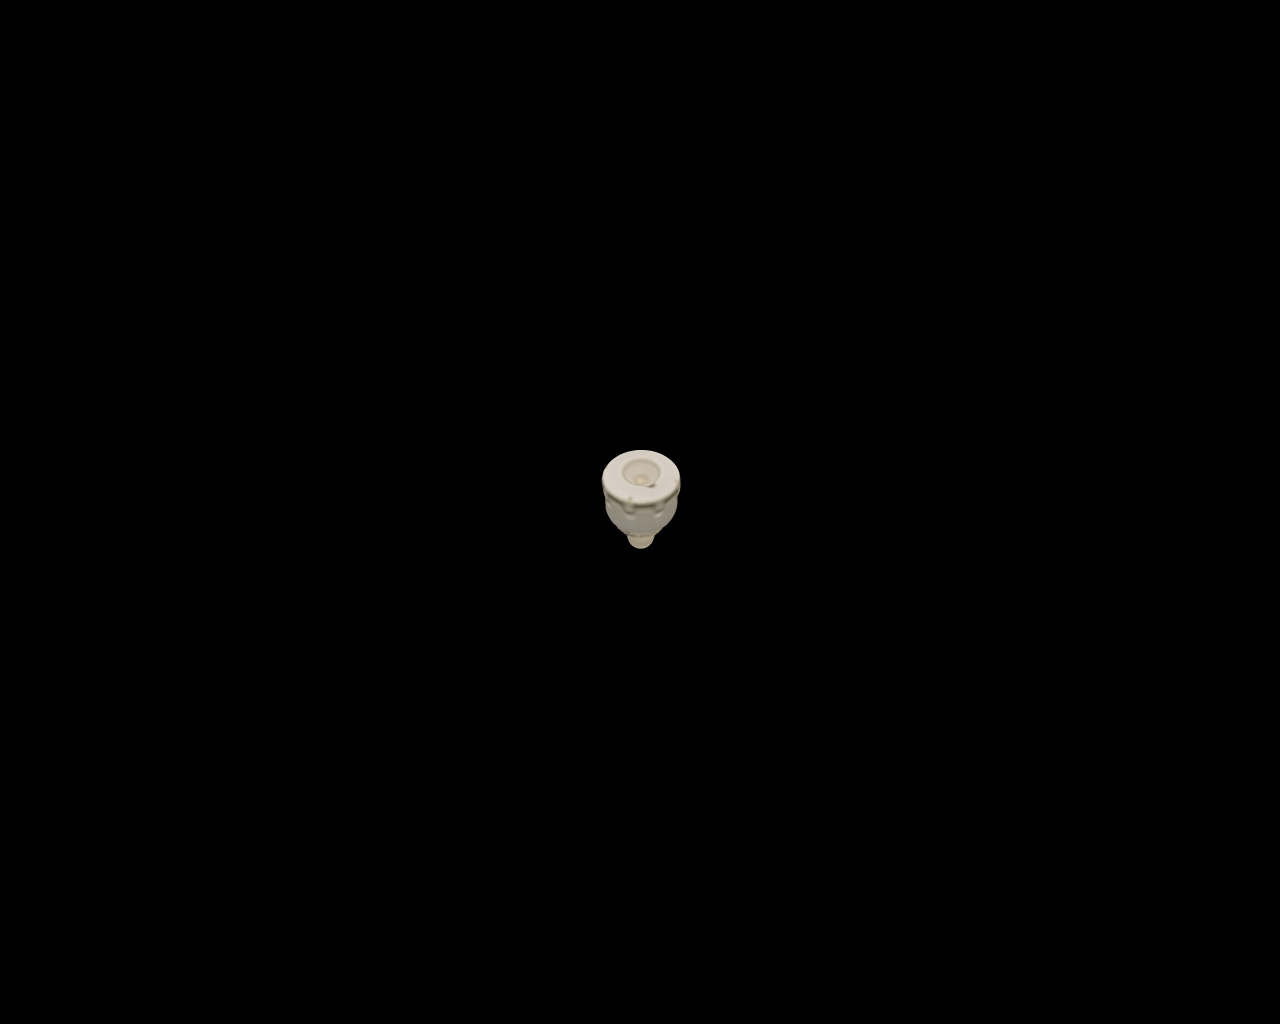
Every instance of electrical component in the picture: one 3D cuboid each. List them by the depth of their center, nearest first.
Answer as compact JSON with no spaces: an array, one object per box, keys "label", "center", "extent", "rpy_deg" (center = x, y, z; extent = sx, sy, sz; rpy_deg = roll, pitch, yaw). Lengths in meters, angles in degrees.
[{"label":"electrical component","center":[0.001,-0.003,0.650],"extent":[0.048,0.062,0.048],"rpy_deg":[0,45,0]}]
